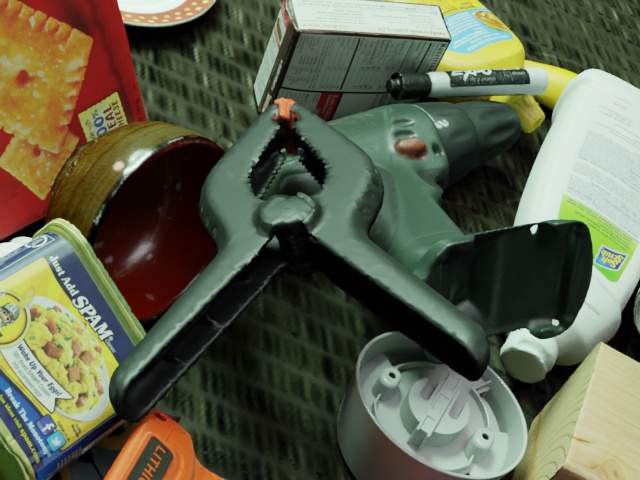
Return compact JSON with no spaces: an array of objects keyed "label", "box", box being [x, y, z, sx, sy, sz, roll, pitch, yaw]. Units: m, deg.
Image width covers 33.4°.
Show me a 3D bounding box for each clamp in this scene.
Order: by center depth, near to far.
[{"label":"clamp","box":[-0.003,0.001,0.520,0.164,0.036,0.210,-2,42,8]}]

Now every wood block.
[{"label":"wood block","box":[0.210,0.157,0.560,0.206,0.090,0.090,29,47,4]}]

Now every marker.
[{"label":"marker","box":[0.099,-0.105,0.718,0.120,0.020,0.020,-5,54,-24]}]

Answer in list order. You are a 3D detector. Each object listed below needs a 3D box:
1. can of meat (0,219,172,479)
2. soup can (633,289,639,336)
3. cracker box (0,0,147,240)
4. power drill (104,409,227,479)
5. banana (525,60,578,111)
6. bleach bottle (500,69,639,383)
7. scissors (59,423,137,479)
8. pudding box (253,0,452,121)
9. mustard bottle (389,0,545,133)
[{"label":"can of meat","box":[-0.133,0.055,0.496,0.083,0.058,0.102,-36,97,-37]},{"label":"soup can","box":[0.246,0.026,0.687,0.068,0.069,0.102,34,39,8]},{"label":"cracker box","box":[-0.197,-0.078,0.547,0.072,0.164,0.213,16,36,39]},{"label":"power drill","box":[-0.019,0.162,0.446,0.187,0.057,0.184,31,21,-4]},{"label":"banana","box":[0.243,-0.101,0.828,0.197,0.037,0.069,7,31,-17]},{"label":"bleach bottle","box":[0.168,-0.009,0.702,0.102,0.068,0.250,31,50,6]},{"label":"scissors","box":[-0.087,0.133,0.516,0.202,0.016,0.096,42,50,15]},{"label":"pudding box","box":[0.020,-0.118,0.717,0.113,0.090,0.039,-2,53,-22]},{"label":"mustard bottle","box":[0.094,-0.149,0.793,0.096,0.058,0.192,-24,63,-41]}]
